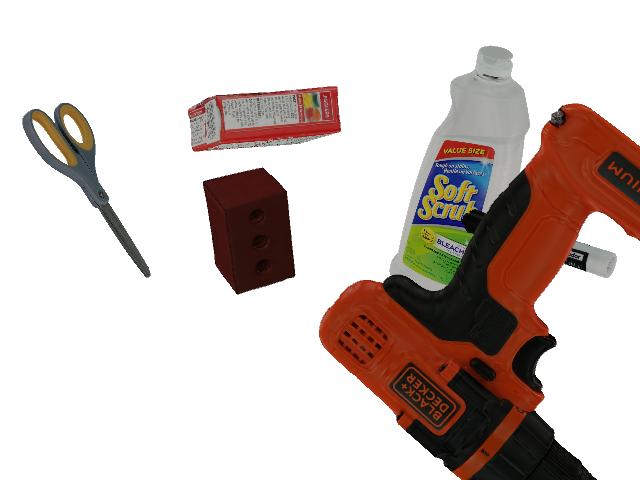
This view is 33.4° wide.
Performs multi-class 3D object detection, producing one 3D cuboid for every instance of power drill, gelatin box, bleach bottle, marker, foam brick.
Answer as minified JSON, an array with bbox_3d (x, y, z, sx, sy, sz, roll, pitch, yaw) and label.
[{"bbox_3d":[0.117,0.042,0.532,0.184,0.188,0.057,40,13,5],"label":"power drill"},{"bbox_3d":[-0.036,-0.073,0.644,0.073,0.030,0.089,-6,3,-17],"label":"gelatin box"},{"bbox_3d":[0.131,-0.060,0.978,0.103,0.251,0.068,27,40,27],"label":"bleach bottle"},{"bbox_3d":[0.158,0.000,0.786,0.121,0.020,0.020,20,12,34],"label":"marker"},{"bbox_3d":[-0.055,-0.009,0.833,0.053,0.078,0.051,-17,31,-18],"label":"foam brick"}]

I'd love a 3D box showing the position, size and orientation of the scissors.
[{"bbox_3d":[-0.226,-0.061,1.094,0.016,0.201,0.096,-26,27,27],"label":"scissors"}]
